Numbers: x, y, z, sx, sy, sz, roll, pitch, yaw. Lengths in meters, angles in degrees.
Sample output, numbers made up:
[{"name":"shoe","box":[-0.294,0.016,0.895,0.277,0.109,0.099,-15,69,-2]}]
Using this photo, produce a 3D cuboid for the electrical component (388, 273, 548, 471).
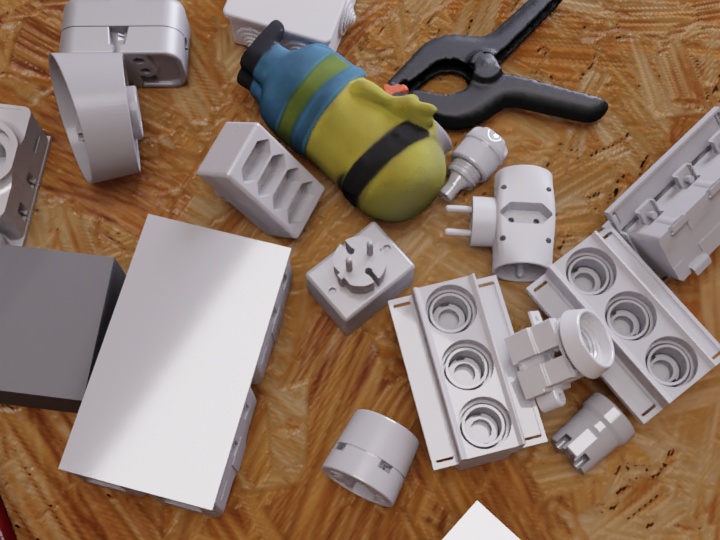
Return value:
[{"name":"electrical component","box":[0.072,0.073,0.748,0.079,0.063,0.121,-13,71,-4]}]

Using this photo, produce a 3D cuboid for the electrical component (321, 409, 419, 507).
[{"name":"electrical component","box":[0.009,0.128,0.735,0.055,0.055,0.047,26,69,9]}]

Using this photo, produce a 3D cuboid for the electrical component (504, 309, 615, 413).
[{"name":"electrical component","box":[0.135,0.055,0.718,0.055,0.048,0.066,-29,73,36]}]

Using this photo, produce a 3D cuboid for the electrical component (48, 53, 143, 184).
[{"name":"electrical component","box":[-0.197,-0.115,0.803,0.064,0.099,0.099,-8,70,-9]}]

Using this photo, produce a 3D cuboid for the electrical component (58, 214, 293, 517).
[{"name":"electrical component","box":[-0.122,0.067,0.755,0.105,0.060,0.186,14,71,6]}]

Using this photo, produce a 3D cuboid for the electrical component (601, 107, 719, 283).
[{"name":"electrical component","box":[0.246,-0.049,0.783,0.121,0.063,0.078,-42,116,-13]}]

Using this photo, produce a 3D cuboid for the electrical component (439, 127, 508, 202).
[{"name":"electrical component","box":[0.083,-0.078,0.818,0.035,0.035,0.061,37,77,13]}]

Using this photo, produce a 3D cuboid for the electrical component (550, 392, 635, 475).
[{"name":"electrical component","box":[0.161,0.114,0.746,0.046,0.040,0.040,-40,75,-6]}]

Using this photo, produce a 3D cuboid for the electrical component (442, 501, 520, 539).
[{"name":"electrical component","box":[0.051,0.256,0.685,0.105,0.060,0.186,41,76,14]}]

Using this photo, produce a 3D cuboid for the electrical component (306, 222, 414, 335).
[{"name":"electrical component","box":[0.000,0.000,0.768,0.066,0.076,0.047,-38,74,-12]}]

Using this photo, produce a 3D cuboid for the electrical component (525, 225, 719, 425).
[{"name":"electrical component","box":[0.185,0.041,0.759,0.079,0.063,0.121,-36,74,-11]}]

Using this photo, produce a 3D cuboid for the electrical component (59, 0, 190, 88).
[{"name":"electrical component","box":[-0.184,-0.182,0.848,0.095,0.053,0.059,0,70,1]}]

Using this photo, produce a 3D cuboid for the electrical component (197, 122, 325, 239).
[{"name":"electrical component","box":[-0.085,-0.067,0.800,0.076,0.083,0.047,9,65,45]}]

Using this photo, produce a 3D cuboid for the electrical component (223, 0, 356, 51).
[{"name":"electrical component","box":[-0.051,-0.217,0.861,0.100,0.048,0.099,17,71,7]}]

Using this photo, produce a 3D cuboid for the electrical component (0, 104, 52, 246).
[{"name":"electrical component","box":[-0.308,-0.033,0.793,0.105,0.060,0.186,7,71,3]}]

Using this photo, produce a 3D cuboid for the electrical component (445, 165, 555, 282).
[{"name":"electrical component","box":[0.103,-0.035,0.797,0.079,0.043,0.077,3,70,2]}]
